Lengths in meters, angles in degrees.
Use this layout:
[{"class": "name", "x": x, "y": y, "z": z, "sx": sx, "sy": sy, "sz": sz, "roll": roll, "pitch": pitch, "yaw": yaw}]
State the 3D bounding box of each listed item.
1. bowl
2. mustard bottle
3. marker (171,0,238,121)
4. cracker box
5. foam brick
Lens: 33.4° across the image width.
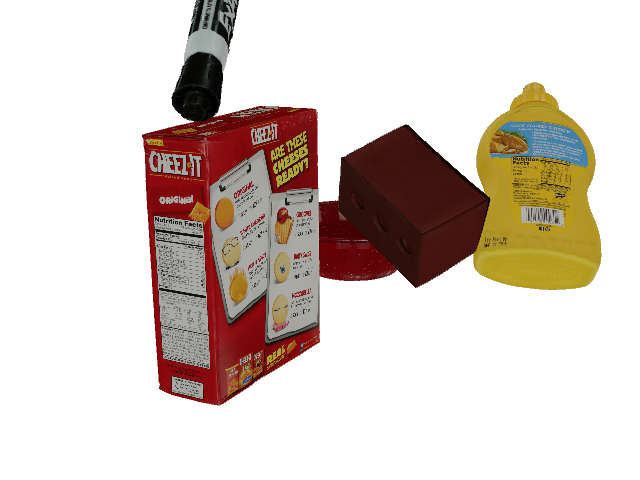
[{"class": "bowl", "x": 0.034, "y": 0.003, "z": 1.103, "sx": 0.162, "sy": 0.055, "sz": 0.162, "roll": -1, "pitch": 15, "yaw": 0}, {"class": "mustard bottle", "x": 0.176, "y": -0.054, "z": 0.874, "sx": 0.096, "sy": 0.191, "sz": 0.058, "roll": 5, "pitch": -34, "yaw": 3}, {"class": "marker", "x": -0.045, "y": -0.093, "z": 0.449, "sx": 0.020, "sy": 0.121, "sz": 0.020, "roll": 2, "pitch": -43, "yaw": 2}, {"class": "cracker box", "x": -0.069, "y": 0.006, "z": 0.883, "sx": 0.072, "sy": 0.214, "sz": 0.163, "roll": 7, "pitch": 17, "yaw": 29}, {"class": "foam brick", "x": 0.055, "y": -0.021, "z": 0.647, "sx": 0.051, "sy": 0.053, "sz": 0.078, "roll": -30, "pitch": 57, "yaw": -24}]
